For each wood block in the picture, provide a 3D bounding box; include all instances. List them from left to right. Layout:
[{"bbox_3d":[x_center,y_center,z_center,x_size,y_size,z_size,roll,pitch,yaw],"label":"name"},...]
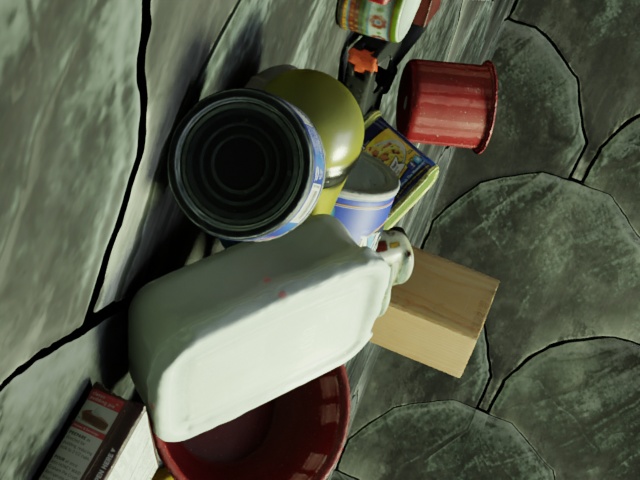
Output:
[{"bbox_3d":[0.084,0.062,1.203,0.091,0.206,0.090,99,16,-55],"label":"wood block"}]

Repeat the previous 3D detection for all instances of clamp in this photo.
[{"bbox_3d":[0.059,-0.171,1.041,0.164,0.036,0.210,-64,171,-1],"label":"clamp"}]

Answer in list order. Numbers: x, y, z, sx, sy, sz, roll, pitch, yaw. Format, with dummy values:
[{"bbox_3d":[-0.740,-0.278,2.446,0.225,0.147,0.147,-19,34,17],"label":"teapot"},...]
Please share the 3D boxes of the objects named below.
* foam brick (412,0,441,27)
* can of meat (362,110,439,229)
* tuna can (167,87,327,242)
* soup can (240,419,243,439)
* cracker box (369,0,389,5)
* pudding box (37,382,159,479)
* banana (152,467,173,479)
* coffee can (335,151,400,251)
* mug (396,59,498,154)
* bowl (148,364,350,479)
[{"bbox_3d":[0.091,-0.250,1.004,0.053,0.051,0.078,-55,164,-52],"label":"foam brick"},{"bbox_3d":[0.052,-0.059,1.021,0.102,0.084,0.057,-45,168,-13],"label":"can of meat"},{"bbox_3d":[-0.041,-0.042,0.597,0.033,0.086,0.086,-1,113,-78],"label":"tuna can"},{"bbox_3d":[-0.084,0.152,0.862,0.102,0.068,0.068,44,68,-79],"label":"soup can"},{"bbox_3d":[0.055,-0.280,0.657,0.164,0.072,0.214,-60,167,-46],"label":"cracker box"},{"bbox_3d":[-0.136,0.150,0.643,0.113,0.039,0.090,100,14,-60],"label":"pudding box"},{"bbox_3d":[-0.139,0.227,0.741,0.037,0.069,0.197,-8,-143,49],"label":"banana"},{"bbox_3d":[-0.006,0.001,0.857,0.102,0.103,0.140,-49,159,-64],"label":"coffee can"},{"bbox_3d":[0.121,-0.138,1.060,0.117,0.081,0.093,-106,-158,-70],"label":"mug"},{"bbox_3d":[-0.059,0.119,0.778,0.055,0.162,0.162,-20,-141,58],"label":"bowl"}]
